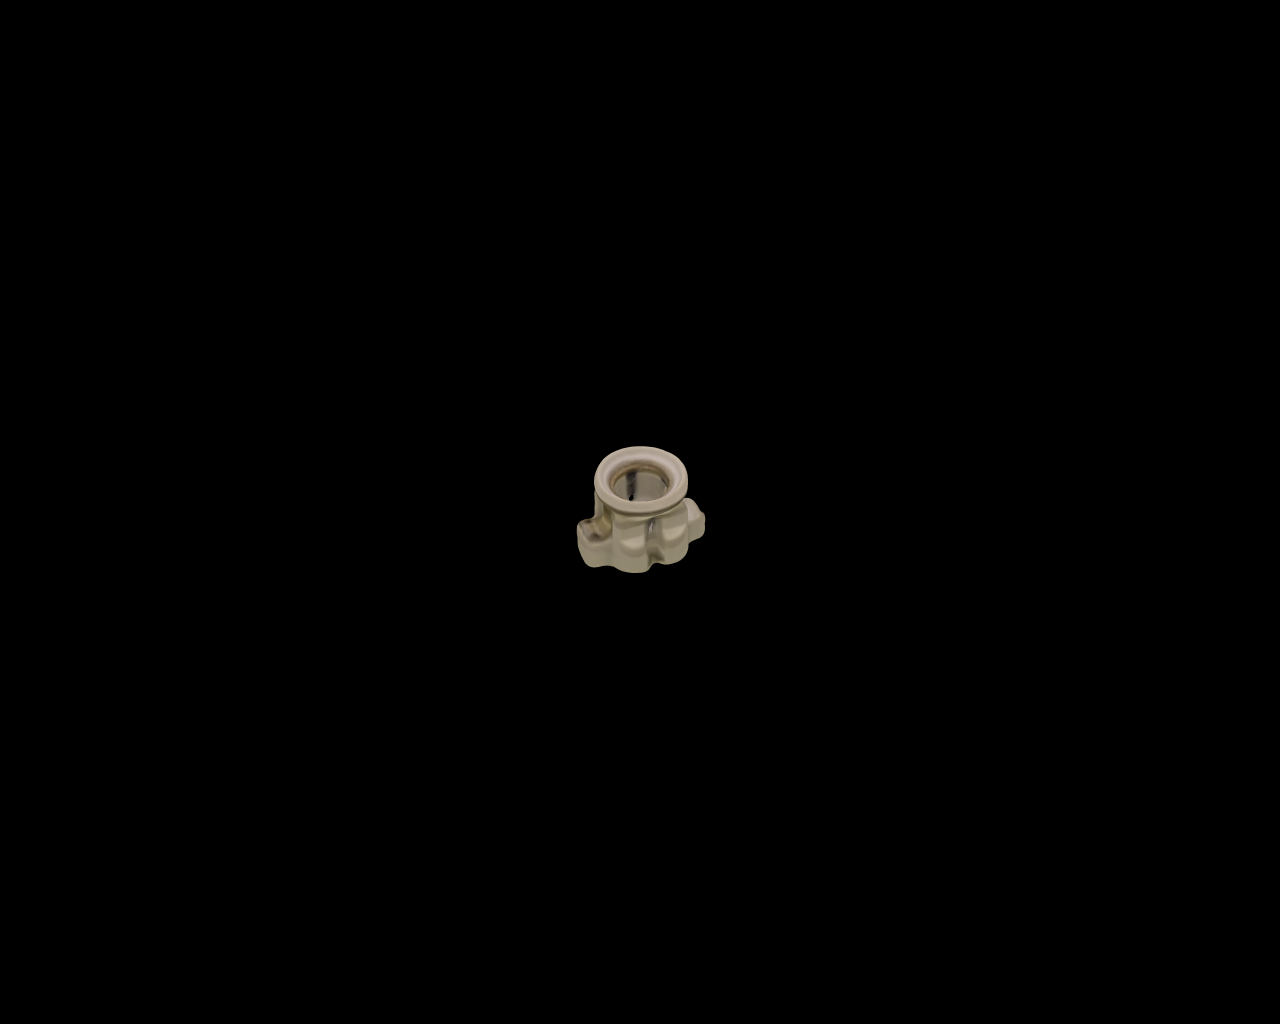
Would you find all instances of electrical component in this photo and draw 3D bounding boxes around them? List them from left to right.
[{"bbox_3d":[0.001,-0.003,0.650,0.078,0.056,0.058,-14,44,-15],"label":"electrical component"}]
